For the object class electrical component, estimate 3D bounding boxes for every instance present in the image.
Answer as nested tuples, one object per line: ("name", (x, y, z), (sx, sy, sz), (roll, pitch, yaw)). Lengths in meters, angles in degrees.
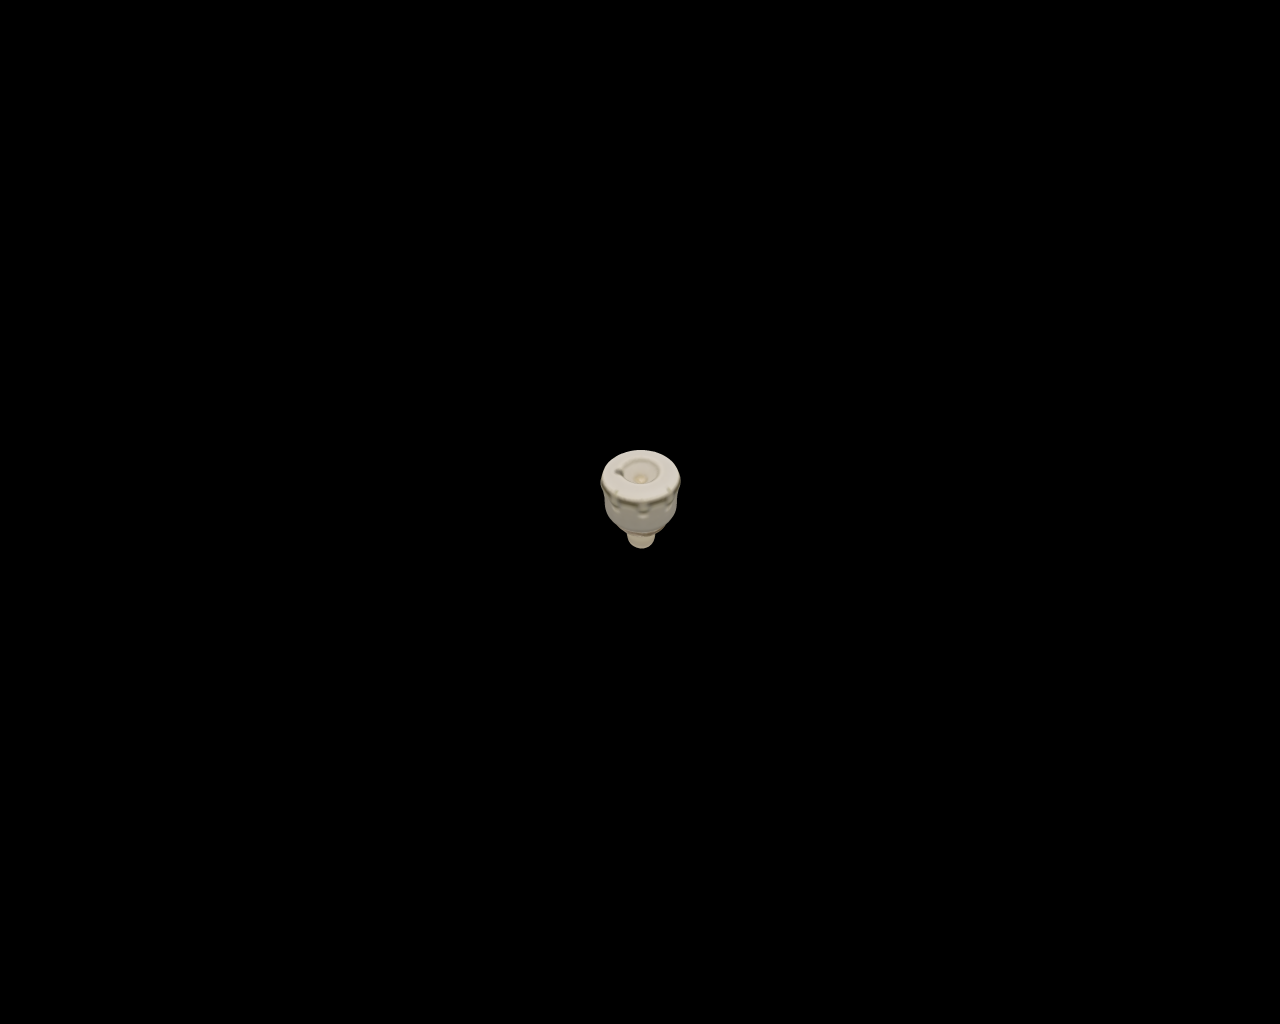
("electrical component", (0.001, -0.003, 0.650), (0.048, 0.062, 0.048), (0, 44, 0))
